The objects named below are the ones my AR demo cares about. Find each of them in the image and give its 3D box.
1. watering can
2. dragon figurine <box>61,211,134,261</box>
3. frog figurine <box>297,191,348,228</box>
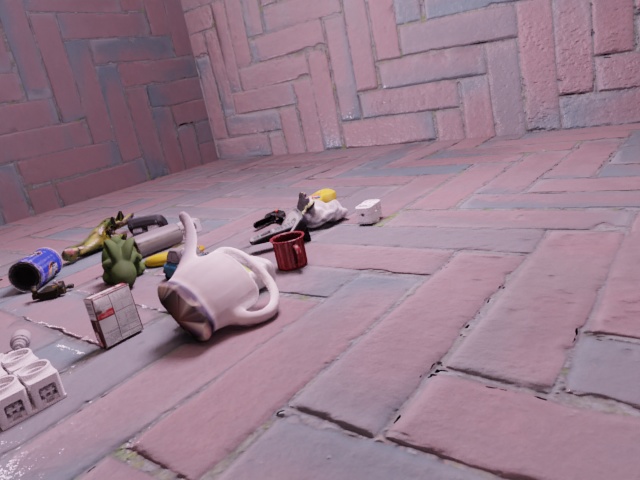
[{"bbox_3d":[-0.250,0.077,1.103,0.351,0.101,0.228,35,45,21],"label":"watering can"},{"bbox_3d":[-0.866,-0.010,1.972,0.243,0.121,0.415,-19,15,0],"label":"dragon figurine"},{"bbox_3d":[0.005,-0.086,1.705,0.158,0.124,0.137,22,-10,-27],"label":"frog figurine"}]
